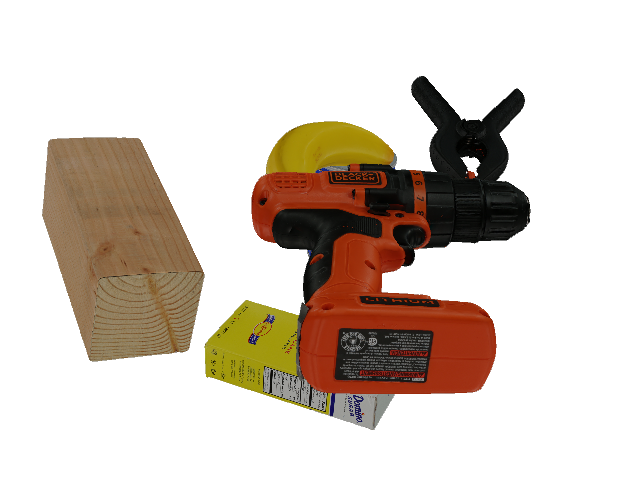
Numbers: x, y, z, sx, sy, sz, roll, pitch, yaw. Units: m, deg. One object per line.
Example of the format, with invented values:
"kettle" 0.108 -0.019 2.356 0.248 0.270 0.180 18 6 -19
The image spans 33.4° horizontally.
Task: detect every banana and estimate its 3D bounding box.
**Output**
"banana" 0.003 -0.064 0.851 0.037 0.069 0.197 -33 4 29

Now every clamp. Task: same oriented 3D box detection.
"clamp" 0.142 -0.110 1.092 0.120 0.039 0.171 10 44 9

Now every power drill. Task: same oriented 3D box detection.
"power drill" 0.051 0.015 0.643 0.184 0.057 0.187 -1 30 -3

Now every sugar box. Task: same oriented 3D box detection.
"sugar box" -0.013 0.116 1.024 0.176 0.048 0.093 12 31 19

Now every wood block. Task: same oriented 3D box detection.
"wood block" -0.181 0.001 0.946 0.090 0.091 0.206 -3 38 -26

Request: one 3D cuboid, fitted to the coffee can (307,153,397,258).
"coffee can" 0.038 -0.044 1.338 0.103 0.140 0.103 3 27 -2
